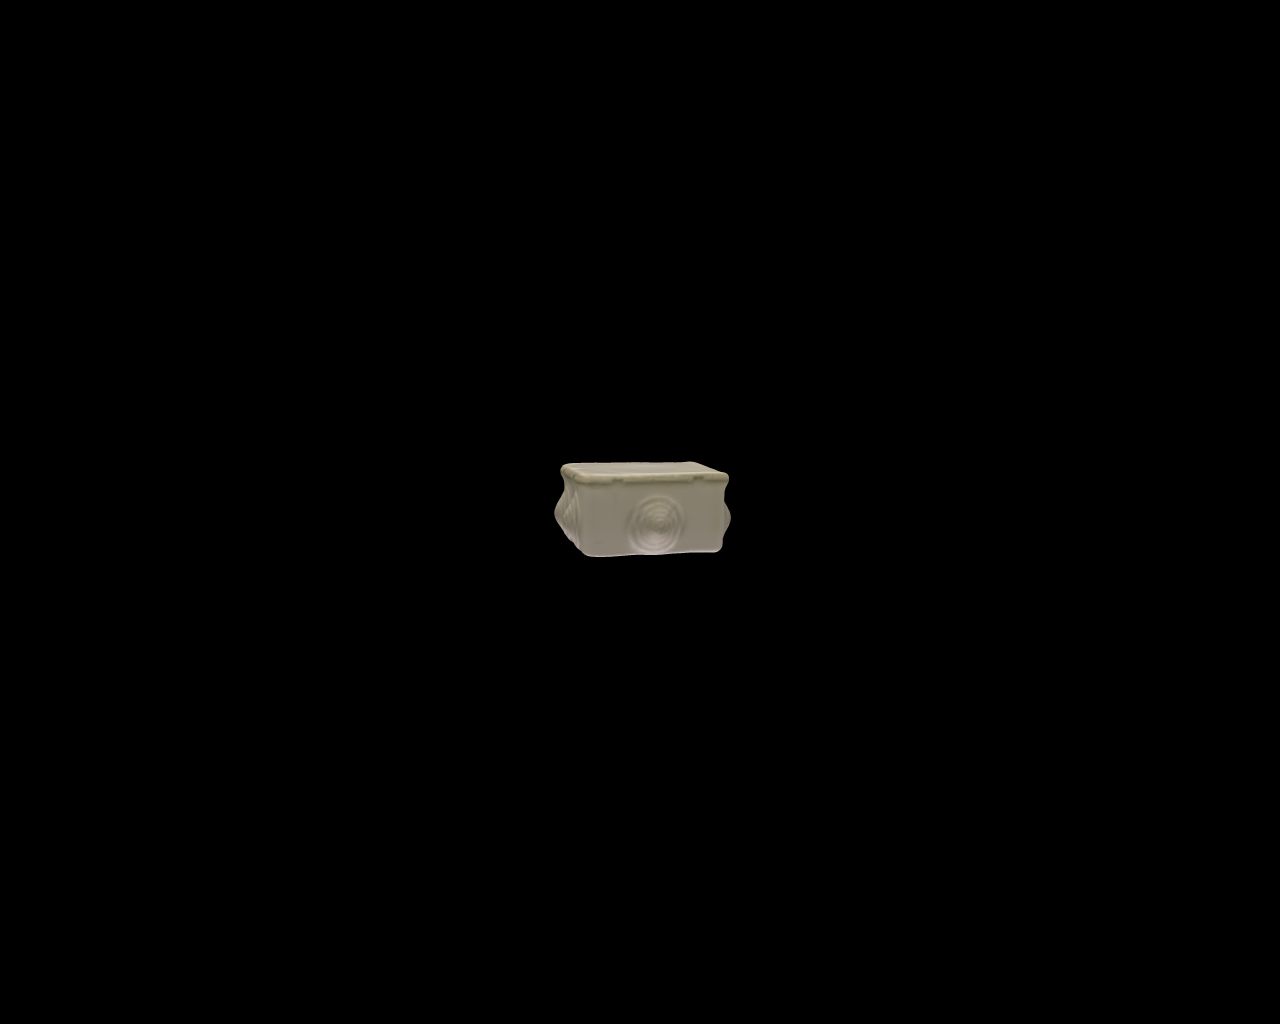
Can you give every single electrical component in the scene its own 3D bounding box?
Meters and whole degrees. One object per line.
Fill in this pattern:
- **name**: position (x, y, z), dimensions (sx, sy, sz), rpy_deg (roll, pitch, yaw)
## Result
- **electrical component**: position (0.001, -0.003, 0.650), dimensions (0.100, 0.048, 0.100), rpy_deg (-1, 7, -11)
